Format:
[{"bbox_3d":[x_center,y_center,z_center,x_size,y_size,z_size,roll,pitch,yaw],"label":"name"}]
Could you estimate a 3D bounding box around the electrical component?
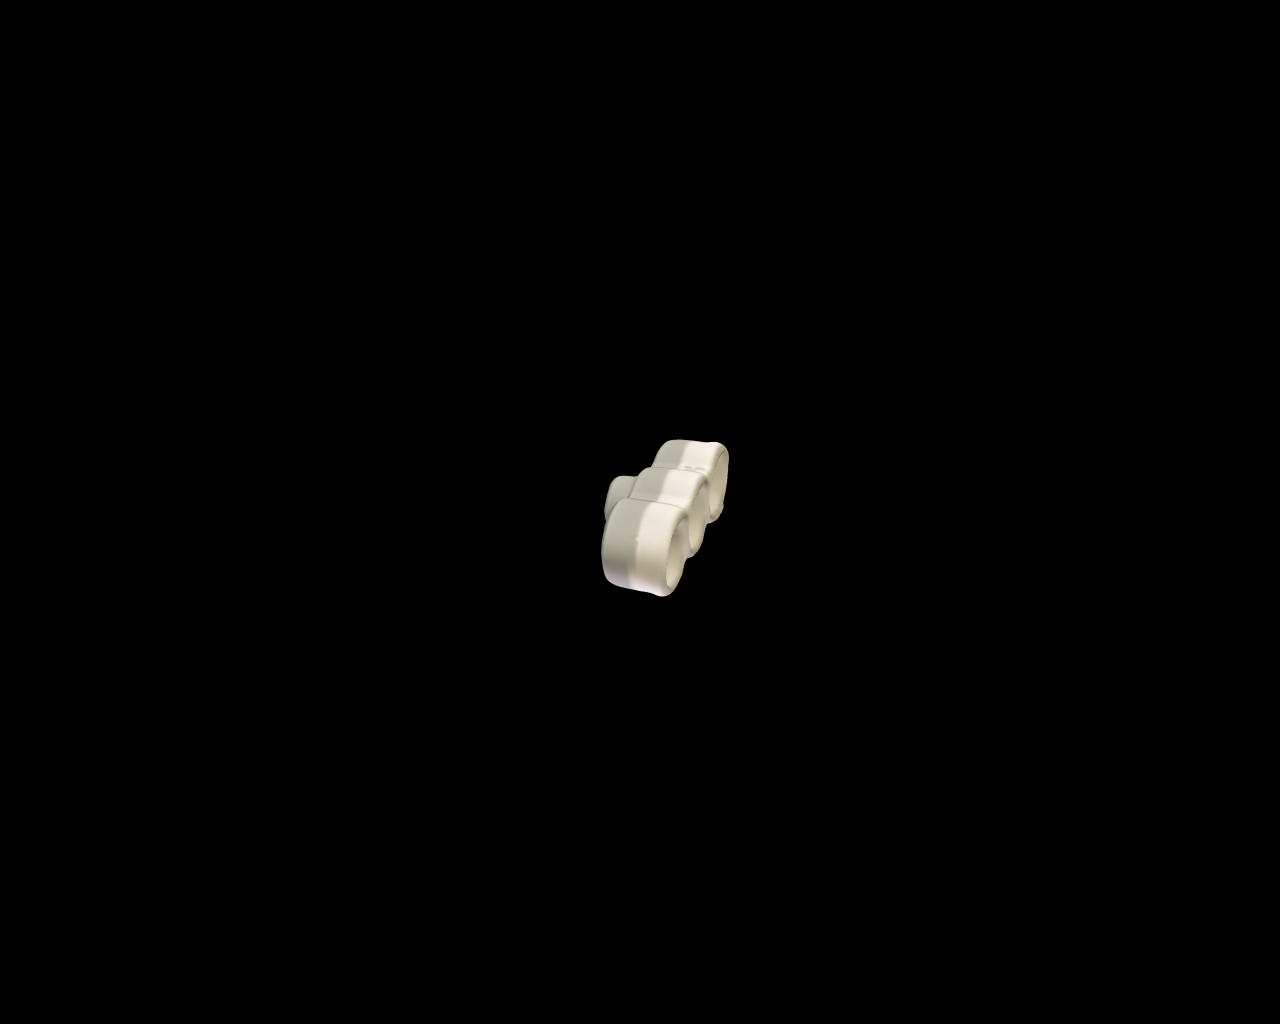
[{"bbox_3d":[0.001,-0.003,0.650,0.074,0.052,0.138,9,30,17],"label":"electrical component"}]
